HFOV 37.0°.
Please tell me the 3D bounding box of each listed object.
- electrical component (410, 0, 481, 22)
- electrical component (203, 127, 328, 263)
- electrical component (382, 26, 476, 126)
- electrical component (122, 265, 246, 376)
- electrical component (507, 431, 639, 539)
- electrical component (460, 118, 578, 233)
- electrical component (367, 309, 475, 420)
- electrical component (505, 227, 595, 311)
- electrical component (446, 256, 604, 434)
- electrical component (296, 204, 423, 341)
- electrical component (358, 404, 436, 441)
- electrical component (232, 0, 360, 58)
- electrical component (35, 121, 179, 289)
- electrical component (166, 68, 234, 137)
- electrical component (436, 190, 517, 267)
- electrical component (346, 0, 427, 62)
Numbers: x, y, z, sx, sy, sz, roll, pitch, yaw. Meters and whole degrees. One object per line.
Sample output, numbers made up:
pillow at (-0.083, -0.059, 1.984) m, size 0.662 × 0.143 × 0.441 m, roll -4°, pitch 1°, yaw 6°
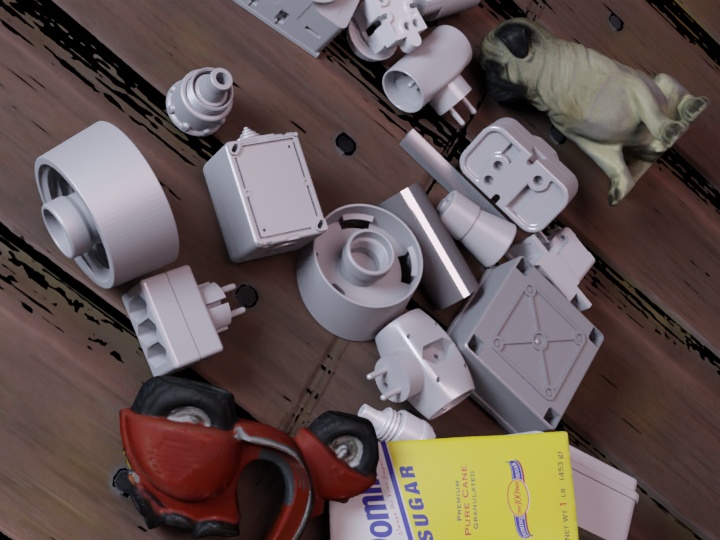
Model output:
electrical component at (0.066, -0.246, 0.962) m, size 0.081 × 0.043 × 0.043 m, roll -24°, pitch 88°, yaw -33°
electrical component at (-0.076, -0.059, 0.812) m, size 0.062 × 0.061 × 0.096 m, roll -14°, pitch 82°, yaw -32°
electrical component at (0.071, -0.162, 0.938) m, size 0.079 × 0.043 × 0.077 m, roll 49°, pitch 58°, yaw -8°
electrical component at (-0.118, 0.031, 0.768) m, size 0.077 × 0.047 × 0.065 m, roll -21°, pitch 86°, yaw -33°
electrical component at (0.157, 0.178, 0.863) m, size 0.113 × 0.078 × 0.057 m, roll 28°, pitch 66°, yaw -20°
electrical component at (0.140, -0.084, 0.934) m, size 0.095 × 0.053 × 0.059 m, roll 44°, pitch 27°, yaw 4°
electrical component at (0.038, 0.078, 0.831) m, size 0.079 × 0.043 × 0.077 m, roll -20°, pitch 70°, yaw -42°
electrical component at (0.171, -0.001, 0.947) m, size 0.081 × 0.042 × 0.064 m, roll 50°, pitch 56°, yaw -8°
electrical component at (0.132, 0.064, 0.896) m, size 0.109 × 0.056 × 0.108 m, roll 43°, pitch 59°, yaw -12°
electrical component at (0.000, 0.000, 0.851) m, size 0.099 × 0.064 × 0.099 m, roll 8°, pitch 62°, yaw -16°
electrical component at (0.026, 0.123, 0.831) m, size 0.061 × 0.035 × 0.035 m, roll 32°, pitch 62°, yaw -15°
electrical component at (-0.080, -0.277, 0.878) m, size 0.186 × 0.060 × 0.105 m, roll 32°, pitch 62°, yaw -18°
electrical component at (-0.177, -0.039, 0.724) m, size 0.060 × 0.108 × 0.108 m, roll -31°, pitch 92°, yaw -27°
electrical component at (-0.116, -0.132, 0.811) m, size 0.048 × 0.062 × 0.048 m, roll 9°, pitch 71°, yaw -27°
electrical component at (0.095, -0.038, 0.916) m, size 0.065 × 0.044 × 0.044 m, roll 34°, pitch 61°, yaw -11°
electrical component at (0.019, -0.208, 0.916) m, size 0.048 × 0.055 × 0.066 m, roll -30°, pitch 91°, yaw -33°
